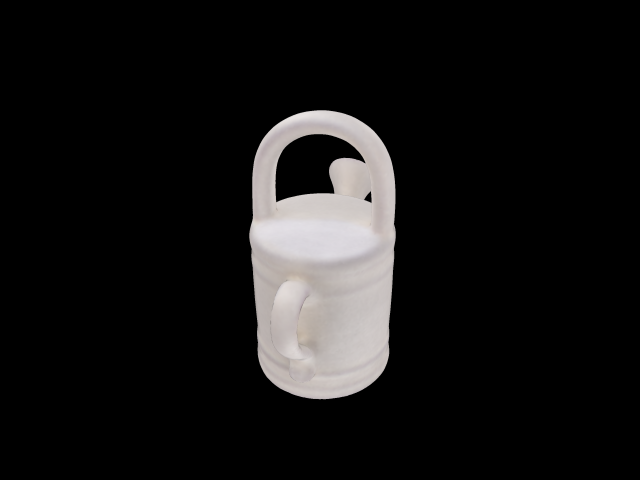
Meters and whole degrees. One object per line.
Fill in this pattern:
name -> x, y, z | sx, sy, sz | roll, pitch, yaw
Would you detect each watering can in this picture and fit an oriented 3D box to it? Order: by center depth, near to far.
watering can -> 0.001, 0.001, 0.400 | 0.101, 0.194, 0.172 | -3, 31, -5
